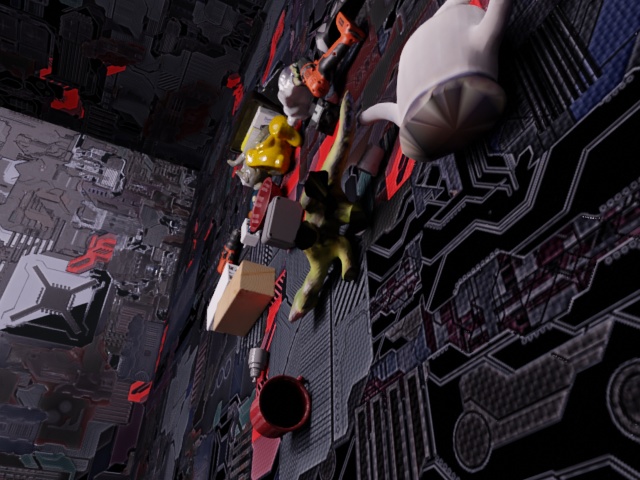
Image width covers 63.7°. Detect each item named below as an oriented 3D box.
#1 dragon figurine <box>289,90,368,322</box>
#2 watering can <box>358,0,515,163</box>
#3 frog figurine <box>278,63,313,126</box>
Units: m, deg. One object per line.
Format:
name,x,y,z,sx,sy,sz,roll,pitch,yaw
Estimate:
dragon figurine,0.003,-0.048,0.956,0.242,0.122,0.413,161,120,-77
watering can,0.145,-0.201,0.713,0.341,0.103,0.229,-46,32,52
frog figurine,-0.060,-0.402,1.423,0.140,0.123,0.156,-46,-11,-40
